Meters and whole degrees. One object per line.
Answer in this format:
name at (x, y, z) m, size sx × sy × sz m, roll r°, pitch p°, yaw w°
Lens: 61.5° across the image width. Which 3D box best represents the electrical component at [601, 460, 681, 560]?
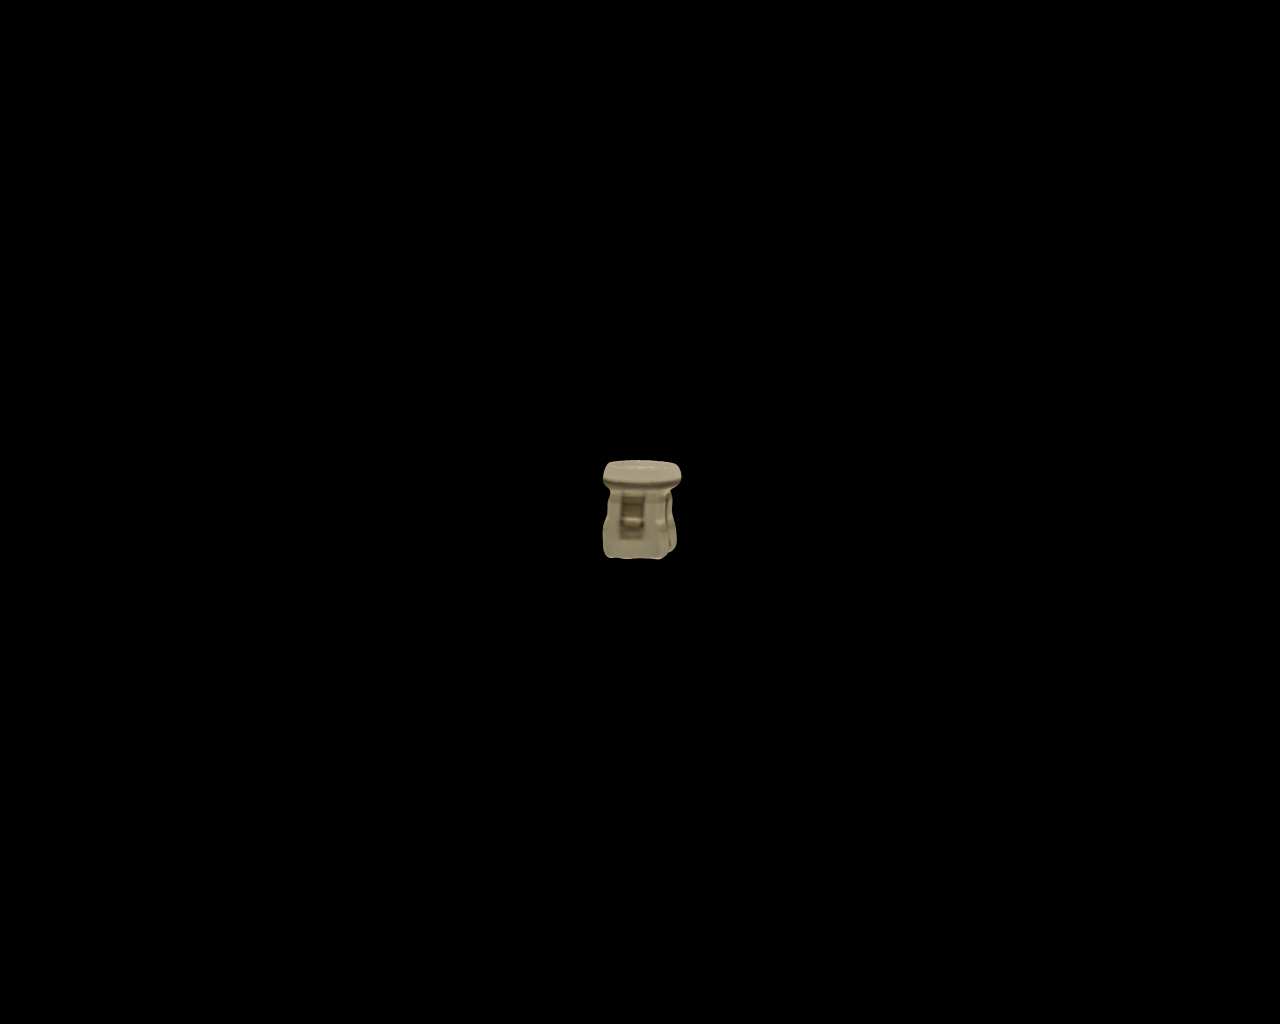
electrical component at (0.001, -0.003, 0.650) m, size 0.048 × 0.055 × 0.066 m, roll 1°, pitch 7°, yaw 11°
